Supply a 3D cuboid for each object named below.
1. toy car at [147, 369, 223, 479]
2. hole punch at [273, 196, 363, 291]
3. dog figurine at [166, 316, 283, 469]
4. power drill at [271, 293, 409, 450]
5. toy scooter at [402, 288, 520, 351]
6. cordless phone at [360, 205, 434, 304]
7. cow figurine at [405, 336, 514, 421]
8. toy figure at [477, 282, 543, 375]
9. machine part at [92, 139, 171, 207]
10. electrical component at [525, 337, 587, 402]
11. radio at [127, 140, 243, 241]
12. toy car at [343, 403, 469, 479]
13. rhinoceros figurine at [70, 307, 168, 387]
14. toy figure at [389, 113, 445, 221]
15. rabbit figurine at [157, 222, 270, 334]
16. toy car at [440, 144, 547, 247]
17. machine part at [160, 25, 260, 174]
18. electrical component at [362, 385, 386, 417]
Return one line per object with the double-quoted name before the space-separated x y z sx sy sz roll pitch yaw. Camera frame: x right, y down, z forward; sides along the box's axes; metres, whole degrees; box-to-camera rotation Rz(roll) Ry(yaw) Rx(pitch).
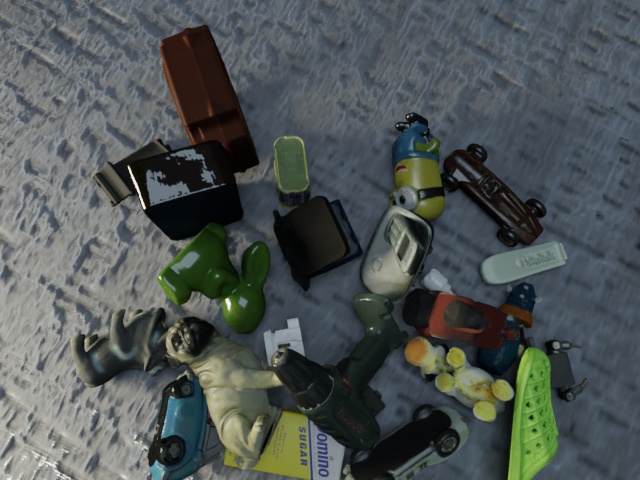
"toy car" -0.193 0.283 0.806 0.103 0.109 0.161 19 59 -21
"hole punch" -0.002 -0.003 0.879 0.116 0.092 0.142 -28 81 24
"dog figurine" -0.148 0.214 0.769 0.191 0.121 0.172 17 68 9
"power drill" 0.042 0.172 0.769 0.231 0.086 0.207 59 43 -27
"toy scooter" 0.217 0.122 0.812 0.135 0.184 0.075 18 82 -18
"cordless phone" 0.120 0.038 0.797 0.089 0.184 0.146 21 107 -4
"cow figurine" 0.211 0.208 0.831 0.168 0.098 0.068 34 85 25
"toy figure" 0.301 0.138 0.857 0.064 0.058 0.154 32 75 0
"machine part" -0.316 -0.123 0.917 0.139 0.039 0.084 -36 75 -6
"electrical component" 0.373 0.202 0.849 0.078 0.045 0.102 -3 78 -3
"radio" -0.191 -0.067 0.809 0.131 0.229 0.073 -19 82 -8
"toy car" 0.128 0.316 0.800 0.202 0.074 0.056 -29 122 -12
"rhinoceros figurine" -0.290 0.164 0.837 0.190 0.073 0.112 -23 78 -5
"toy figure" 0.165 -0.117 0.898 0.089 0.082 0.180 2 76 2
"rabbit figurine" -0.149 0.066 0.857 0.170 0.121 0.159 46 74 -10
"toy car" 0.293 -0.076 0.906 0.089 0.053 0.202 -42 80 -12
"machine part" -0.173 -0.212 0.853 0.087 0.201 0.201 -20 79 -3
"electrical component" 0.070 0.262 0.845 0.063 0.021 0.094 -38 80 -8
